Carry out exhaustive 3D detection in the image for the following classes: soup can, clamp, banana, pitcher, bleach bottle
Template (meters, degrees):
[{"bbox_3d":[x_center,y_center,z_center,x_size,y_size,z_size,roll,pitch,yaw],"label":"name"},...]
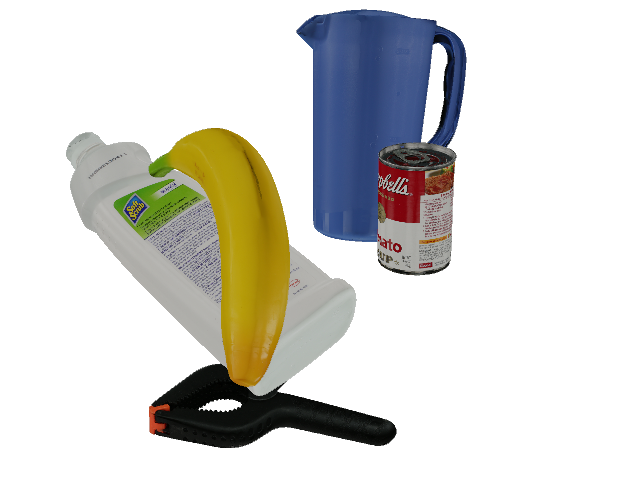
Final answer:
[{"bbox_3d":[0.084,-0.029,0.946,0.068,0.102,0.068,0,23,0],"label":"soup can"},{"bbox_3d":[-0.046,0.145,0.952,0.209,0.036,0.165,-14,37,-25],"label":"clamp"},{"bbox_3d":[-0.048,-0.008,0.586,0.037,0.070,0.198,15,30,-31],"label":"banana"},{"bbox_3d":[0.062,-0.125,1.158,0.149,0.243,0.144,9,12,28],"label":"pitcher"},{"bbox_3d":[-0.096,-0.002,0.789,0.102,0.068,0.251,-35,62,-28],"label":"bleach bottle"}]
